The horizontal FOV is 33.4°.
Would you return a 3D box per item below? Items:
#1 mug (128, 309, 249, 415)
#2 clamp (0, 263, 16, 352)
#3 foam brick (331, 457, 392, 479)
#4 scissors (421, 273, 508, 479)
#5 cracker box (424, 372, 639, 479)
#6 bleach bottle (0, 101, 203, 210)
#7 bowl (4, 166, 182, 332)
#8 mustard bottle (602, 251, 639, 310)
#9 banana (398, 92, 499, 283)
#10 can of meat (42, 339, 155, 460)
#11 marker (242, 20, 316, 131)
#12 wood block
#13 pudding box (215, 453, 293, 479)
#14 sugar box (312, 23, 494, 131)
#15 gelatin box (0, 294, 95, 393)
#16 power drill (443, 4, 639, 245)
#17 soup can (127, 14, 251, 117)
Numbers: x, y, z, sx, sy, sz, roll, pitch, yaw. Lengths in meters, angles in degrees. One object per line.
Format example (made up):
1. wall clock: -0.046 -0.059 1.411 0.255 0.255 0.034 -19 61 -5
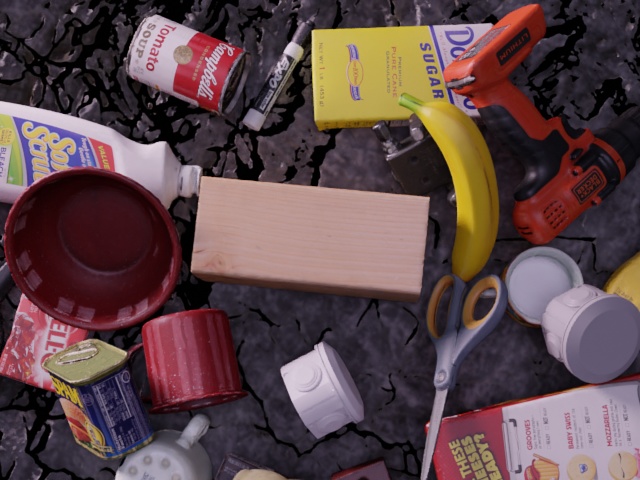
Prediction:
1. mug: -0.129 0.114 0.984 0.117 0.093 0.081 -15 77 17
2. clamp: -0.348 0.062 1.022 0.120 0.039 0.171 16 84 6
3. foam brick: 0.047 0.243 0.972 0.053 0.051 0.078 -21 82 -1
4. scissors: 0.125 0.111 0.937 0.096 0.016 0.201 -28 44 37
5. cracker box: 0.216 0.219 0.958 0.213 0.072 0.164 -14 81 2
6. bleach bottle: -0.237 -0.079 1.024 0.251 0.068 0.102 7 85 1
7. bowl: -0.203 0.001 0.981 0.162 0.055 0.162 1 112 2
8. mustard bottle: 0.350 0.004 0.985 0.096 0.058 0.191 36 86 2
9. banana: 0.129 -0.046 0.961 0.037 0.070 0.198 -35 118 -34
10. can of meat: -0.198 0.143 0.961 0.057 0.102 0.084 -27 109 -28
11. marker: -0.038 -0.163 1.046 0.020 0.020 0.121 29 85 6
12. wood block: -0.006 0.002 0.988 0.206 0.090 0.091 5 83 4
13. pudding box: -0.052 0.258 0.982 0.113 0.039 0.090 23 85 6
14. sugar box: 0.082 -0.157 1.026 0.176 0.048 0.093 -3 85 4
15. gelatin box: -0.258 0.096 1.017 0.073 0.030 0.089 17 85 4
16. power drill: 0.213 -0.117 0.973 0.184 0.057 0.187 -41 104 -19
17. soup can: -0.126 -0.169 1.027 0.102 0.068 0.068 23 84 6
